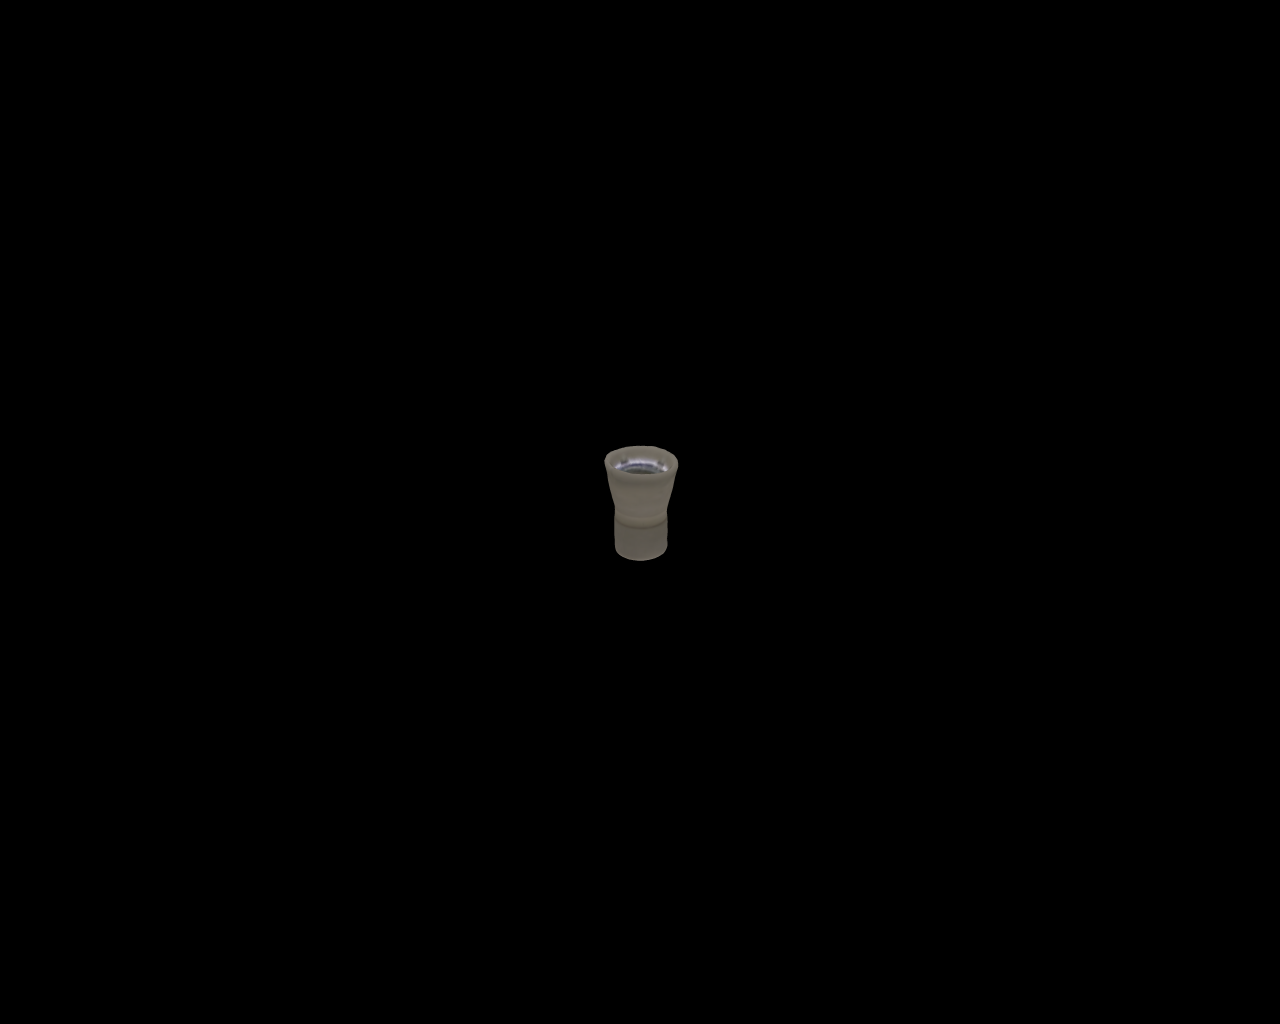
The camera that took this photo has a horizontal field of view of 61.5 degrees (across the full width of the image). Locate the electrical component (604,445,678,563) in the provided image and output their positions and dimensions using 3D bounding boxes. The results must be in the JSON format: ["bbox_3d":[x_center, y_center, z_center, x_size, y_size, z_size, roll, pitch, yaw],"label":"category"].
[{"bbox_3d":[0.001,-0.003,0.650,0.044,0.065,0.044,0,27,0],"label":"electrical component"}]
